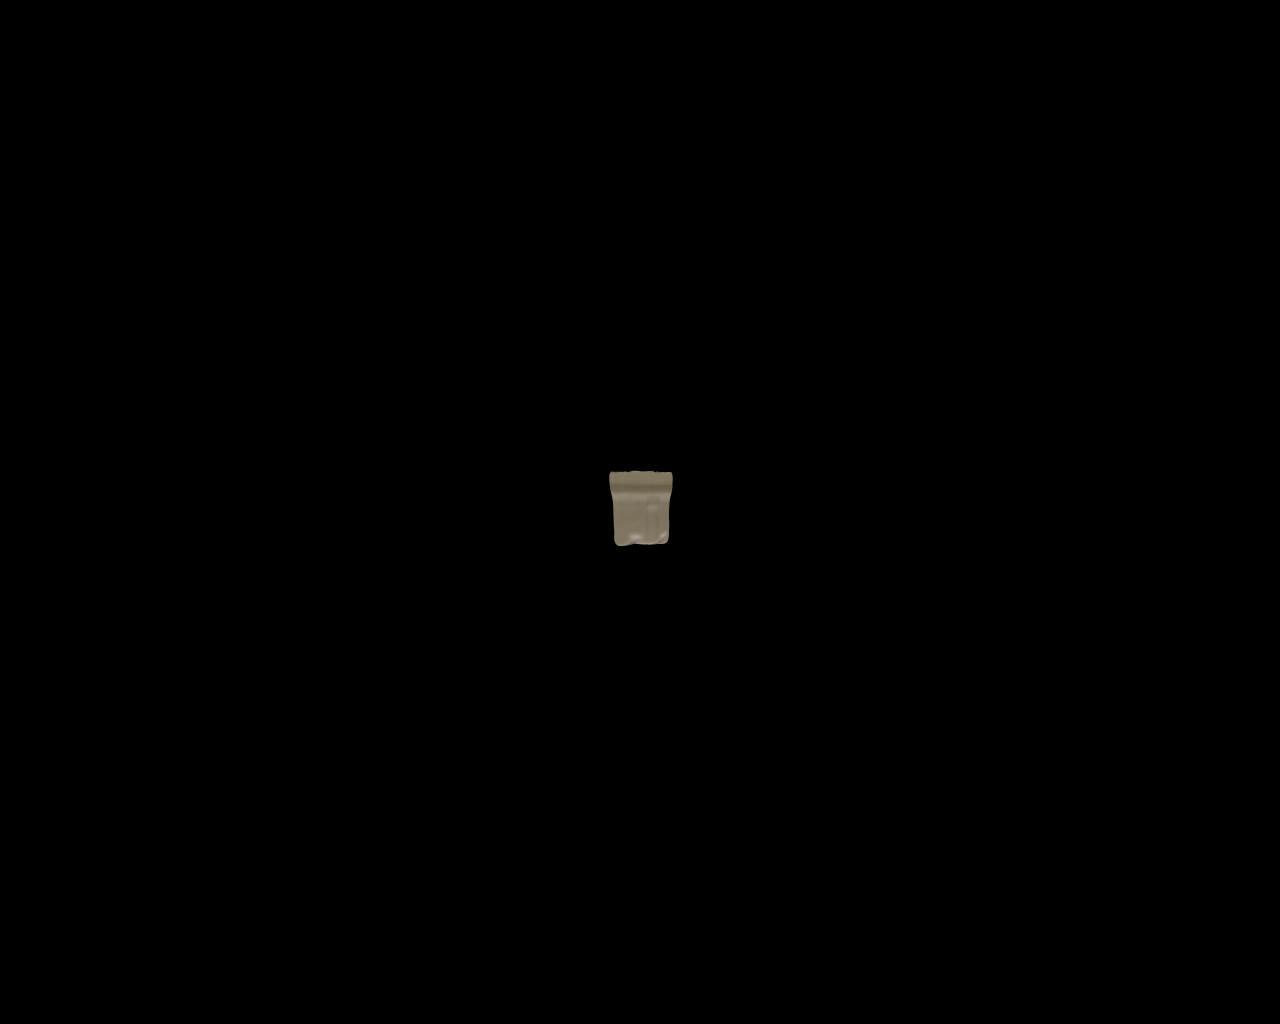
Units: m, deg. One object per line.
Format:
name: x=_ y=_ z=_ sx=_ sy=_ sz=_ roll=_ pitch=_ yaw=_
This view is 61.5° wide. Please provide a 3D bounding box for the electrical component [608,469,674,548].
electrical component: x=0.001 y=-0.003 z=0.650 sx=0.040 sy=0.046 sz=0.040 roll=0 pitch=3 yaw=0
